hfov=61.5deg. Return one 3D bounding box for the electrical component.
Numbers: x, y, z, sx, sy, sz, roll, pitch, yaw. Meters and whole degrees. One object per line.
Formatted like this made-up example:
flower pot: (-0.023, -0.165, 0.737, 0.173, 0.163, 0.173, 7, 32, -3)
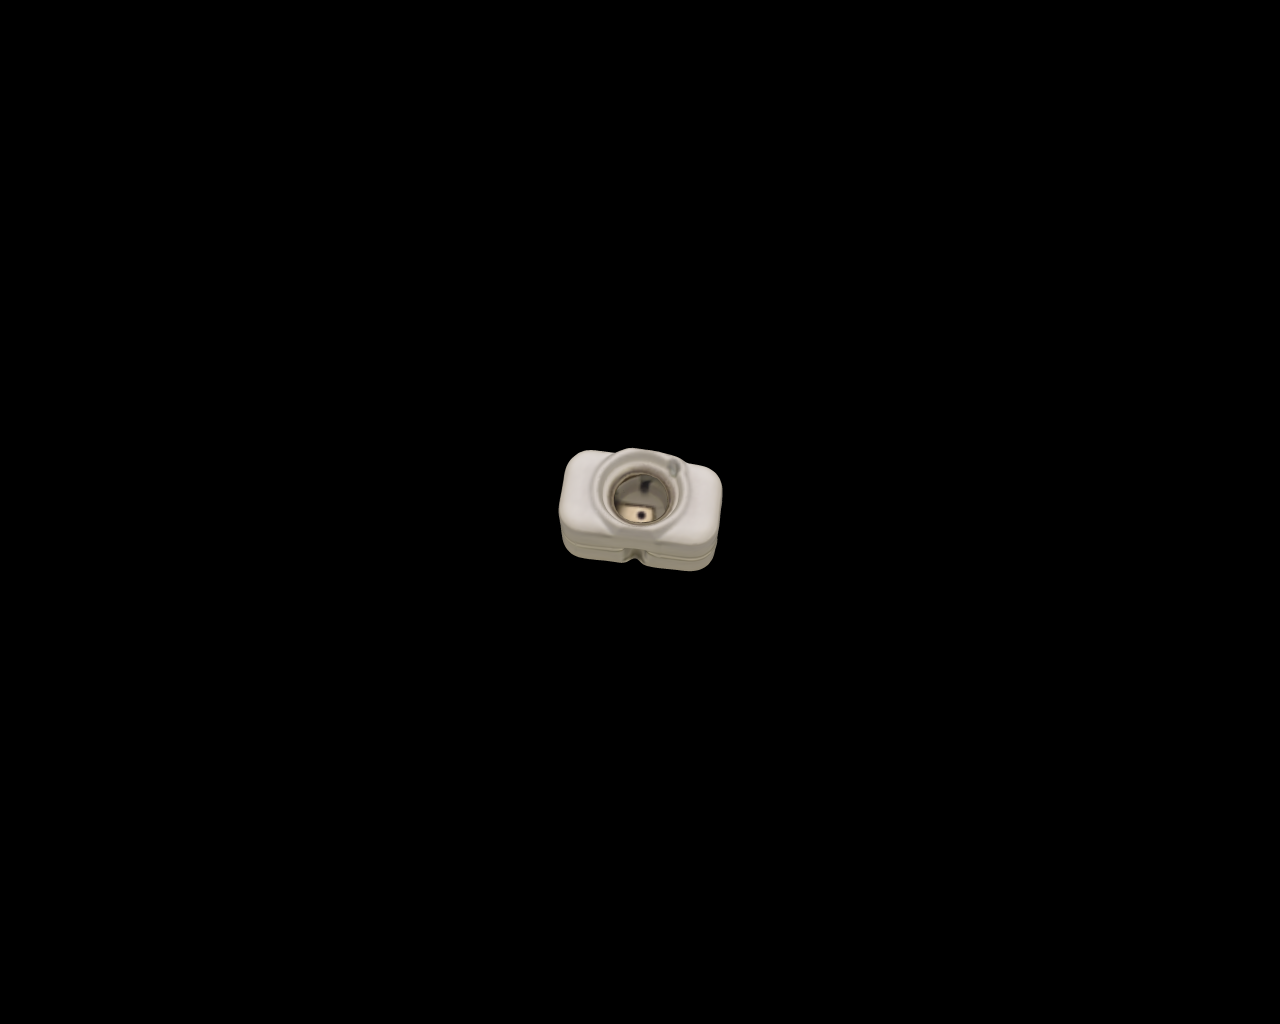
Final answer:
electrical component: (0.001, -0.003, 0.650, 0.095, 0.054, 0.059, 8, -23, 3)
